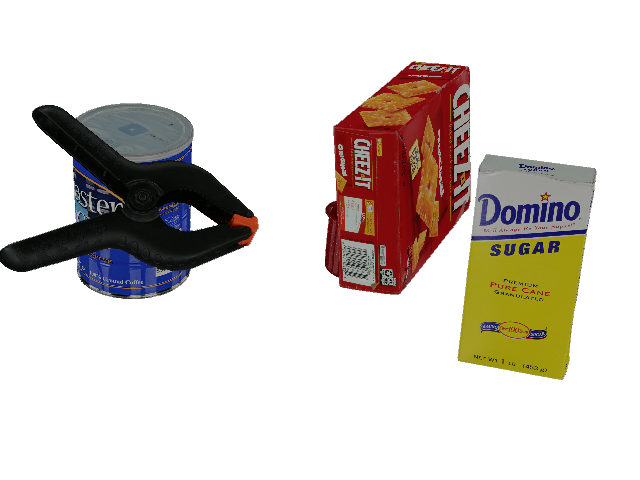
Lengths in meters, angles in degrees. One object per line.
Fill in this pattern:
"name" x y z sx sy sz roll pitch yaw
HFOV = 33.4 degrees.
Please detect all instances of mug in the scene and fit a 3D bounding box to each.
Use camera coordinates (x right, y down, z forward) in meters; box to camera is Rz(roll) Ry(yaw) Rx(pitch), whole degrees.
"mug" 0.059 0.004 1.367 0.117 0.081 0.093 18 27 25

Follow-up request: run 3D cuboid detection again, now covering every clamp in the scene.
"clamp" -0.129 -0.032 0.730 0.171 0.120 0.039 4 -16 -17

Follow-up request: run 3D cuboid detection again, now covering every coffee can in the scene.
"coffee can" -0.163 -0.035 0.930 0.103 0.140 0.103 4 31 -2

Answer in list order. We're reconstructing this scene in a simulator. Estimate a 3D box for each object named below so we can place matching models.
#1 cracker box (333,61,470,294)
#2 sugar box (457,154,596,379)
"cracker box" 0.086 -0.067 1.044 0.072 0.164 0.213 9 28 24
"sugar box" 0.169 0.023 0.884 0.093 0.176 0.048 8 25 15
